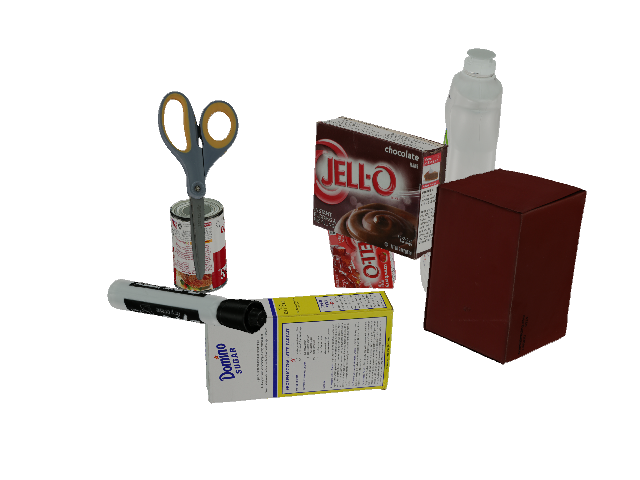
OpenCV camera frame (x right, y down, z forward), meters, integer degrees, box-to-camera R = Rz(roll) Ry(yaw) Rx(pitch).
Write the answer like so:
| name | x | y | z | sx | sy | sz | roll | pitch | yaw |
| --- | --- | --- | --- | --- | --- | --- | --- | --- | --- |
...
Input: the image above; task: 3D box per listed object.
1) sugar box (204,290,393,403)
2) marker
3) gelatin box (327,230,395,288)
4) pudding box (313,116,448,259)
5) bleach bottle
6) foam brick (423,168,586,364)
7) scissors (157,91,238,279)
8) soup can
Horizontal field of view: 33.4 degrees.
| name | x | y | z | sx | sy | sz | roll | pitch | yaw |
| --- | --- | --- | --- | --- | --- | --- | --- | --- | --- |
| sugar box | -0.022 | 0.101 | 1.021 | 0.176 | 0.093 | 0.048 | -1 | 25 | -7 |
| marker | -0.079 | 0.038 | 0.629 | 0.121 | 0.020 | 0.020 | 6 | 4 | 39 |
| gelatin box | 0.050 | 0.015 | 1.292 | 0.073 | 0.089 | 0.030 | 0 | 29 | 14 |
| pudding box | 0.046 | -0.045 | 0.860 | 0.114 | 0.090 | 0.039 | 19 | 27 | 36 |
| bleach bottle | 0.148 | -0.069 | 1.089 | 0.068 | 0.251 | 0.102 | 3 | 30 | -1 |
| foam brick | 0.087 | 0.010 | 0.513 | 0.052 | 0.078 | 0.051 | -16 | 28 | -41 |
| scissors | -0.117 | -0.066 | 1.141 | 0.096 | 0.202 | 0.016 | -16 | -4 | -22 |
| soup can | -0.152 | 0.005 | 1.326 | 0.068 | 0.102 | 0.068 | 0 | 25 | 0 |
